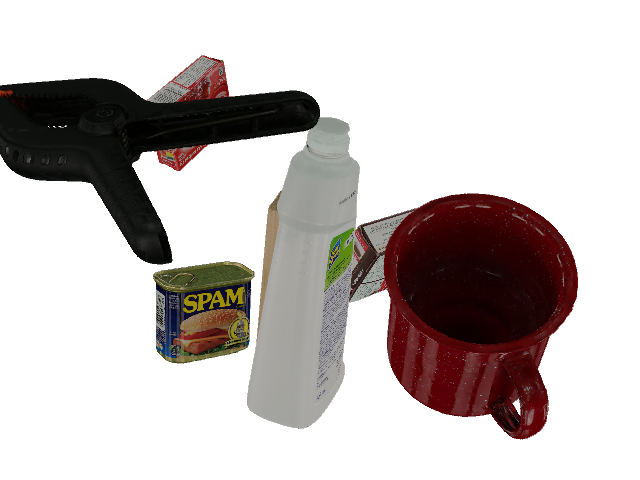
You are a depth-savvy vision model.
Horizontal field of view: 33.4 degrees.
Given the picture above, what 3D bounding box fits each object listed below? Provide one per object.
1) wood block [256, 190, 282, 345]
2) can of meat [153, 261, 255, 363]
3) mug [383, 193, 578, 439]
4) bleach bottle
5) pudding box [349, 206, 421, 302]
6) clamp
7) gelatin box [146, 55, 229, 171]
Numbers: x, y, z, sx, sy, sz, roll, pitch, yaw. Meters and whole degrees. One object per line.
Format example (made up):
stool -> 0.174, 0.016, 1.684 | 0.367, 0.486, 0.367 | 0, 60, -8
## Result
wood block -> -0.030, 0.045, 1.487 | 0.090, 0.206, 0.090 | 9, 22, 8
can of meat -> -0.120, 0.074, 1.101 | 0.101, 0.084, 0.058 | -8, 20, -31
mug -> 0.081, 0.046, 0.535 | 0.093, 0.117, 0.081 | -19, -33, -14
bleach bottle -> -0.006, 0.021, 0.834 | 0.068, 0.251, 0.102 | 16, 31, 13
pudding box -> 0.073, 0.010, 1.021 | 0.113, 0.039, 0.090 | -19, -25, -33
clamp -> -0.116, -0.065, 0.642 | 0.210, 0.036, 0.164 | 21, 43, 31
gelatin box -> -0.122, -0.121, 1.012 | 0.030, 0.073, 0.089 | 24, 52, 27
